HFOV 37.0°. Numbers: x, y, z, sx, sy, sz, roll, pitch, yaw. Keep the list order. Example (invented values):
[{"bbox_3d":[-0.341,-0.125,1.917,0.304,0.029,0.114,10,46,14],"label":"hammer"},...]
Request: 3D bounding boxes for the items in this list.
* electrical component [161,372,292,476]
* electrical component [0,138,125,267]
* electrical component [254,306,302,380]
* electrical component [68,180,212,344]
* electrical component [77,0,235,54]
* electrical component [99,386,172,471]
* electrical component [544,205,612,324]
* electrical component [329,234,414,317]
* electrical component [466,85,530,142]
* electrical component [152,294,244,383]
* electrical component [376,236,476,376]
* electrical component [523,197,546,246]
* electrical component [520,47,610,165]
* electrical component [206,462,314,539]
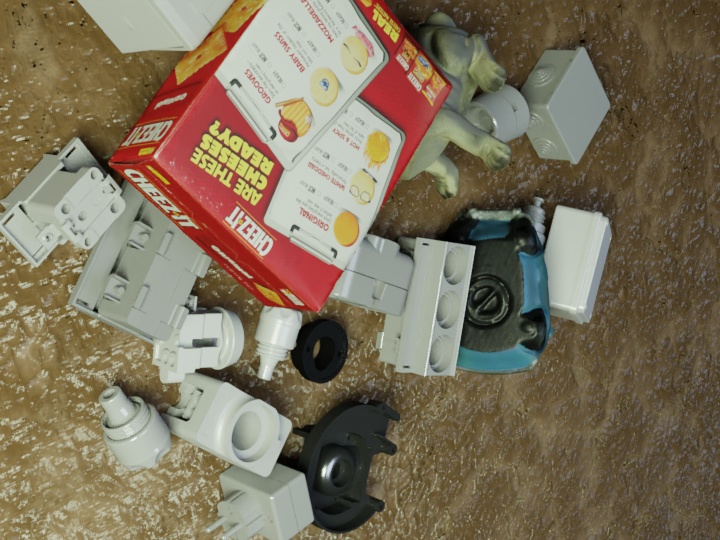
[{"bbox_3d":[-0.102,0.122,0.845,0.089,0.056,0.050,40,69,-44],"label":"electrical component"},{"bbox_3d":[-0.192,-0.043,0.705,0.081,0.064,0.042,-55,134,-24],"label":"electrical component"},{"bbox_3d":[-0.071,0.060,0.882,0.035,0.035,0.061,18,87,-48],"label":"electrical component"},{"bbox_3d":[-0.143,-0.014,0.764,0.079,0.063,0.121,34,73,-46],"label":"electrical component"},{"bbox_3d":[-0.134,-0.182,0.713,0.061,0.096,0.061,-57,133,-21],"label":"electrical component"},{"bbox_3d":[-0.167,0.112,0.781,0.043,0.043,0.062,-46,127,-31],"label":"electrical component"},{"bbox_3d":[0.227,-0.004,1.149,0.109,0.056,0.108,30,75,-73],"label":"electrical component"},{"bbox_3d":[0.000,0.000,0.930,0.095,0.054,0.059,20,84,-48],"label":"electrical component"},{"bbox_3d":[0.128,-0.146,1.038,0.047,0.055,0.055,-30,120,-36],"label":"electrical component"},{"bbox_3d":[-0.122,0.052,0.816,0.055,0.048,0.066,1,97,-40],"label":"electrical component"},{"bbox_3d":[0.060,0.032,0.995,0.079,0.063,0.121,6,94,-48],"label":"electrical component"},{"bbox_3d":[0.175,-0.038,1.122,0.040,0.040,0.078,30,76,-46],"label":"electrical component"},{"bbox_3d":[0.210,-0.172,1.125,0.099,0.048,0.099,-57,134,-22],"label":"electrical component"},{"bbox_3d":[-0.089,0.193,0.867,0.077,0.066,0.047,-30,119,-40],"label":"electrical component"}]
